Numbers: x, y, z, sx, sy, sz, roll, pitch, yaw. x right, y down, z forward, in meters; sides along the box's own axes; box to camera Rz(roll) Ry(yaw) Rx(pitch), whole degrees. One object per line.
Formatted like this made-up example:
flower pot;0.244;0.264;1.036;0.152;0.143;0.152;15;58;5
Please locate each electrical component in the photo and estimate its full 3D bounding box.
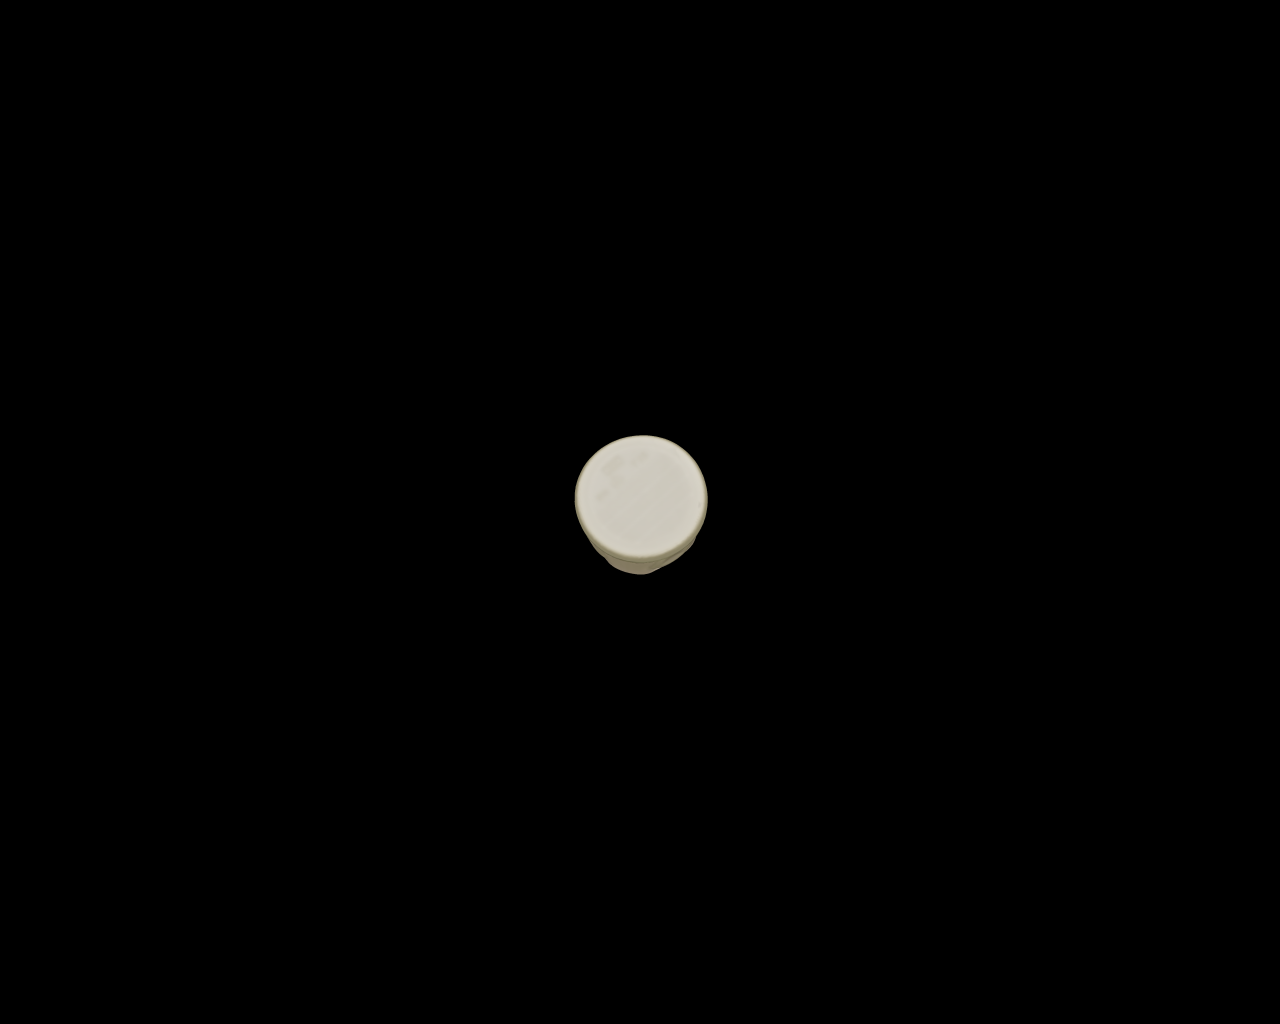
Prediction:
electrical component;0.001;-0.003;0.650;0.080;0.080;0.051;0;-18;0
